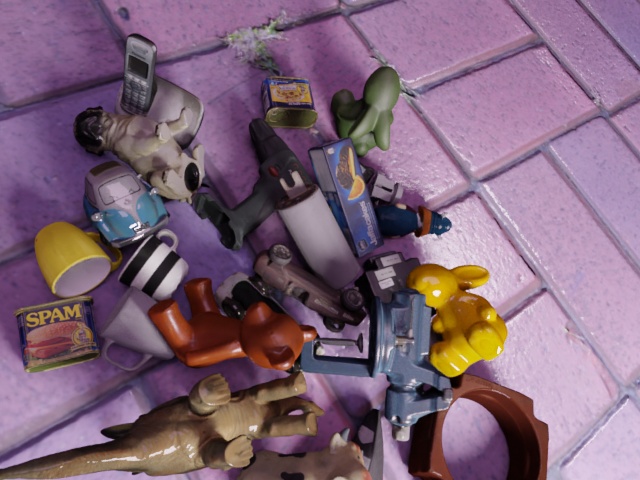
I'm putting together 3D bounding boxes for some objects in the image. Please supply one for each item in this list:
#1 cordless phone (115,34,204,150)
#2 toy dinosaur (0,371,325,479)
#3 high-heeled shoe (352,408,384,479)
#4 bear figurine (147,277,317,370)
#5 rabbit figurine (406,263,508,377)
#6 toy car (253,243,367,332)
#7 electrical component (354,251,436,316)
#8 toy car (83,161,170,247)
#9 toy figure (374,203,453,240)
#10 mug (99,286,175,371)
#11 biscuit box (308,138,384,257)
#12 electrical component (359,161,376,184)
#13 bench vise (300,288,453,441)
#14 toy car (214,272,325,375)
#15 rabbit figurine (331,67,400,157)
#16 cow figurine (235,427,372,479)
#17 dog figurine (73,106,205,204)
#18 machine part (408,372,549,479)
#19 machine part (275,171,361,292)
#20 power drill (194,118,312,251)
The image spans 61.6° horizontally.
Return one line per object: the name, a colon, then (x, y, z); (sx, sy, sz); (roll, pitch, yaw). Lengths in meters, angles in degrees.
cordless phone: (-0.261, -0.249, 0.894); (0.146, 0.184, 0.089); (26, 56, -5)
toy dinosaur: (-0.163, 0.239, 0.666); (0.471, 0.199, 0.105); (13, 57, -49)
high-heeled shoe: (0.011, 0.354, 0.785); (0.145, 0.086, 0.249); (-1, 38, 18)
bear figurine: (-0.115, 0.117, 0.734); (0.120, 0.196, 0.131); (-39, 113, -56)
rabbit figurine: (0.216, 0.100, 0.852); (0.173, 0.122, 0.162); (46, 49, 4)
toy car: (-0.020, 0.083, 0.868); (0.202, 0.089, 0.053); (34, 41, -2)
electrical component: (0.130, 0.086, 0.938); (0.115, 0.058, 0.134); (-11, 70, -25)
toy car: (-0.305, -0.068, 0.816); (0.109, 0.102, 0.162); (-27, 44, -25)
toy figure: (0.173, -0.036, 1.006); (0.154, 0.064, 0.058); (2, 52, -16)
mug: (-0.253, 0.137, 0.772); (0.107, 0.081, 0.109); (34, 54, -20)
biscuit box: (0.046, -0.072, 0.933); (0.063, 0.059, 0.202); (-26, 106, -24)
electrical component: (0.043, -0.106, 1.005); (0.075, 0.047, 0.119); (38, 61, 1)
bench vise: (0.071, 0.179, 0.797); (0.241, 0.129, 0.223); (4, 96, 1)
toy car: (-0.078, 0.133, 0.848); (0.202, 0.056, 0.073); (44, 56, 3)
rabbit figurine: (0.090, -0.247, 1.016); (0.121, 0.170, 0.159); (15, 61, -11)
cow figurine: (-0.019, 0.319, 0.716); (0.085, 0.195, 0.127); (60, 36, -29)
dog figurine: (-0.303, -0.138, 0.895); (0.191, 0.172, 0.121); (2, 20, 20)
machine part: (0.249, 0.329, 0.848); (0.201, 0.087, 0.201); (21, 61, -6)
machine part: (-0.002, -0.003, 0.881); (0.079, 0.079, 0.243); (-43, 119, -29)
power drill: (-0.114, -0.089, 0.934); (0.207, 0.086, 0.232); (-34, 82, -36)
